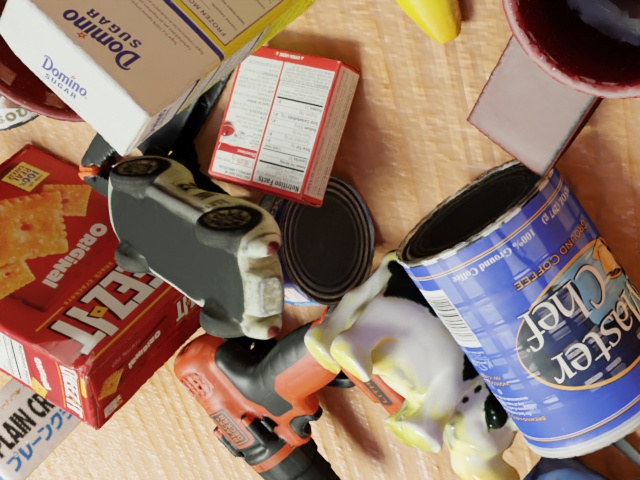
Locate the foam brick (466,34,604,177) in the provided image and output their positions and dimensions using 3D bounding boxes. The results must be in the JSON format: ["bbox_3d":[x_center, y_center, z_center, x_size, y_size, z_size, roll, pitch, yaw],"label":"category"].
[{"bbox_3d":[0.120,-0.083,0.542,0.051,0.052,0.078,36,140,10],"label":"foam brick"}]

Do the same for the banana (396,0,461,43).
[{"bbox_3d":[0.006,-0.185,0.567,0.198,0.037,0.070,40,159,7],"label":"banana"}]

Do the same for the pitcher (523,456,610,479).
[{"bbox_3d":[0.223,0.239,0.681,0.243,0.149,0.145,26,99,16],"label":"pitcher"}]

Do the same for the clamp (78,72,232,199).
[{"bbox_3d":[-0.101,-0.046,0.770,0.210,0.036,0.164,-7,106,46],"label":"clamp"}]

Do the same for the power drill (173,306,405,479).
[{"bbox_3d":[0.001,0.124,0.785,0.188,0.057,0.184,-31,106,39],"label":"power drill"}]

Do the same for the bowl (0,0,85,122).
[{"bbox_3d":[-0.150,-0.158,0.670,0.162,0.162,0.055,63,-179,-22],"label":"bowl"}]

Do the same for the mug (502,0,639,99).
[{"bbox_3d":[0.133,-0.131,0.462,0.093,0.081,0.117,-5,121,44],"label":"mug"}]

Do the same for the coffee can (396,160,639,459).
[{"bbox_3d":[0.124,0.037,0.605,0.103,0.102,0.140,-22,108,49],"label":"coffee can"}]

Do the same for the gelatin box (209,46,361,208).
[{"bbox_3d":[-0.022,-0.071,0.658,0.073,0.030,0.089,16,92,31],"label":"gelatin box"}]

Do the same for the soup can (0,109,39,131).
[{"bbox_3d":[-0.250,-0.141,0.802,0.069,0.068,0.102,15,134,32],"label":"soup can"}]

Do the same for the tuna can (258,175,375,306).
[{"bbox_3d":[-0.005,0.001,0.700,0.034,0.086,0.086,-5,120,46],"label":"tuna can"}]

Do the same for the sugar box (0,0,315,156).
[{"bbox_3d":[-0.078,-0.129,0.575,0.093,0.176,0.048,44,142,-1],"label":"sugar box"}]

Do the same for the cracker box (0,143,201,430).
[{"bbox_3d":[-0.204,0.027,0.836,0.214,0.164,0.072,26,140,23],"label":"cracker box"}]

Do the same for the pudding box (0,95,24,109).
[{"bbox_3d":[-0.197,-0.135,0.739,0.113,0.039,0.090,-2,138,-11],"label":"pudding box"}]

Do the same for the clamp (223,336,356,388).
[{"bbox_3d":[-0.041,0.096,0.857,0.120,0.039,0.172,47,140,3],"label":"clamp"}]

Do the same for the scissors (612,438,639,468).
[{"bbox_3d":[0.155,0.079,0.684,0.202,0.016,0.096,34,140,13],"label":"scissors"}]
